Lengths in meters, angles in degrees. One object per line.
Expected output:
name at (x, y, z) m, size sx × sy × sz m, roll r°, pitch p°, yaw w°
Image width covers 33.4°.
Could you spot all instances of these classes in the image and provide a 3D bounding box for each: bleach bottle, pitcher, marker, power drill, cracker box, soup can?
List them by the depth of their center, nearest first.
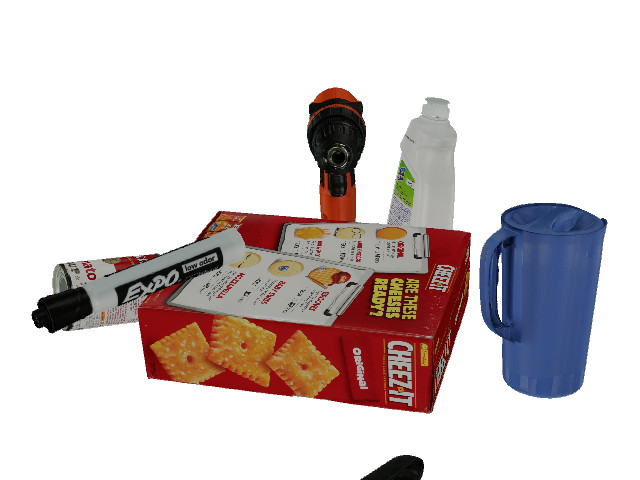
marker at (-0.095, 0.021, 0.565) m, size 0.120 × 0.020 × 0.020 m, roll -21°, pitch 11°, yaw -30°
cracker box at (-0.005, 0.048, 0.803) m, size 0.214 × 0.072 × 0.164 m, roll 5°, pitch 28°, yaw 16°
power drill at (0.017, -0.035, 0.975) m, size 0.057 × 0.188 × 0.184 m, roll 0°, pitch 20°, yaw 2°
soup can at (-0.207, 0.051, 1.054) m, size 0.102 × 0.068 × 0.069 m, roll -5°, pitch 2°, yaw -27°
bleach bottle at (0.119, -0.037, 1.233) m, size 0.068 × 0.251 × 0.103 m, roll -1°, pitch 22°, yaw -22°
pitcher at (0.289, 0.081, 1.398) m, size 0.149 × 0.243 × 0.144 m, roll 5°, pitch 20°, yaw 16°

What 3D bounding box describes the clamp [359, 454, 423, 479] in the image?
clamp at (-0.019, 0.193, 0.645) m, size 0.210 × 0.036 × 0.164 m, roll -4°, pitch 28°, yaw 3°
